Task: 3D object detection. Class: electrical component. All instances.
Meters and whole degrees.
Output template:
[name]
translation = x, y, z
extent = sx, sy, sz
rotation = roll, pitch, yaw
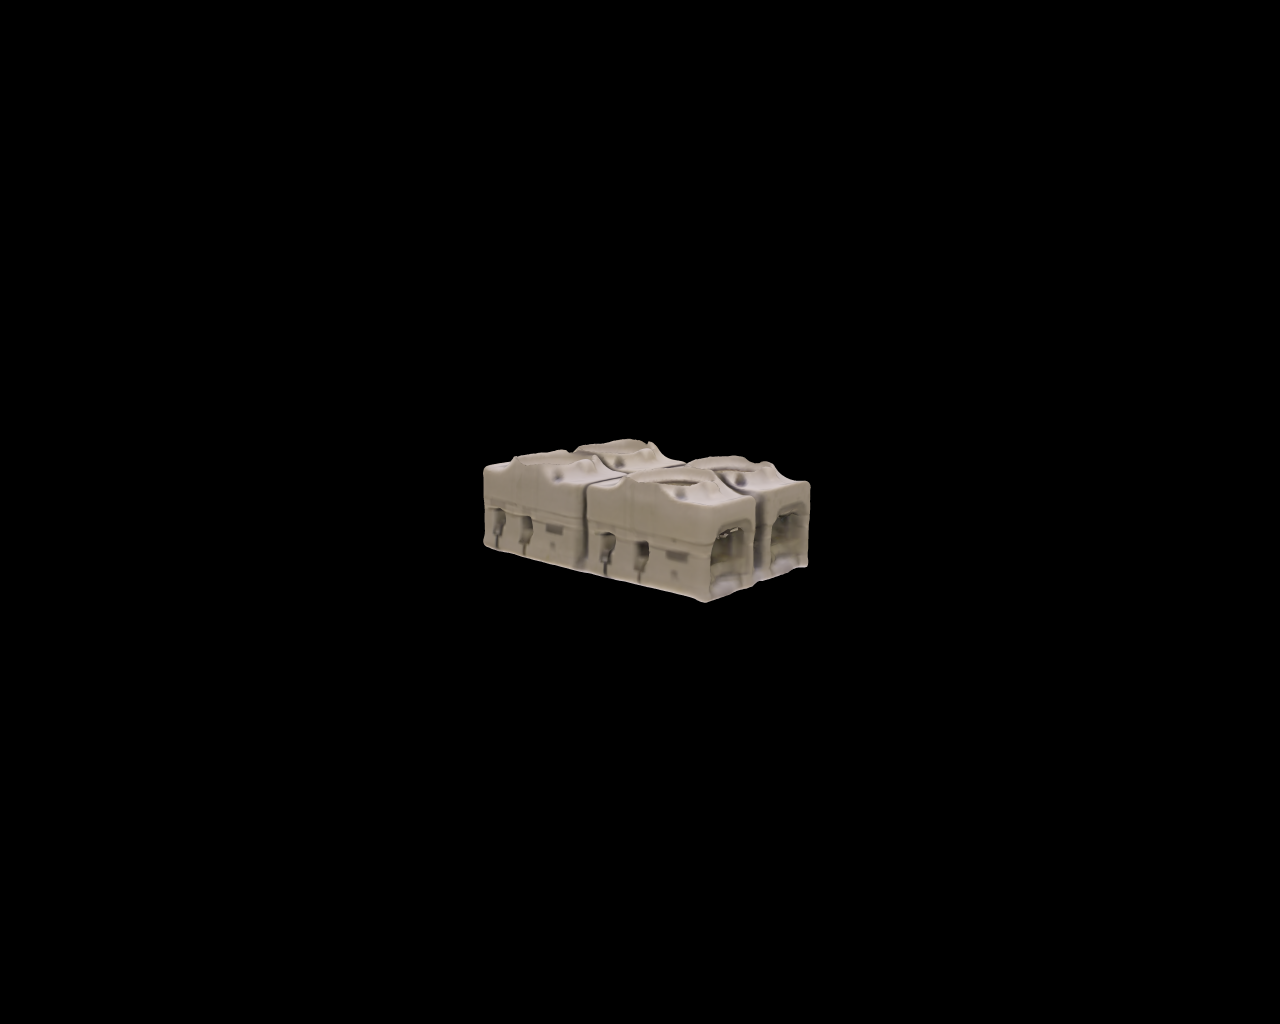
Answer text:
[electrical component]
translation = 0.001, -0.003, 0.650
extent = 0.186, 0.060, 0.105
rotation = 11, 17, 42
